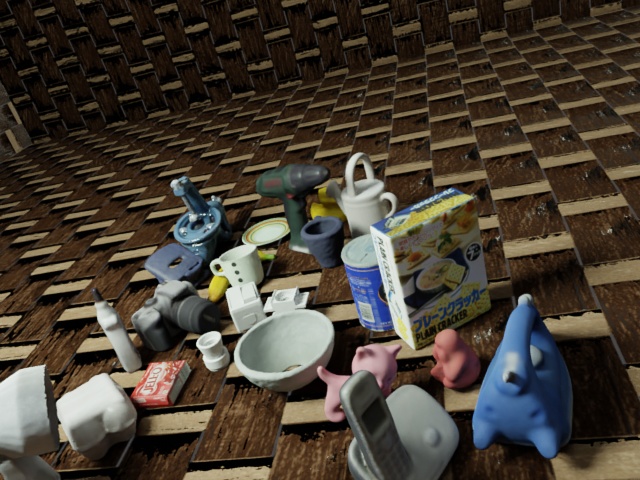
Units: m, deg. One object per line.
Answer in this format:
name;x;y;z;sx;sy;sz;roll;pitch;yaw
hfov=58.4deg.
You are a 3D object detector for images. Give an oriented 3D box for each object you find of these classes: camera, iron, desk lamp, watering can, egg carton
camera;-0.272;0.142;1.113;0.136;0.101;0.143;9;36;40
iron;0.266;0.152;0.754;0.118;0.142;0.259;-2;30;26
desk lamp;-0.437;0.296;0.789;0.203;0.214;0.117;-24;28;-15
watering can;0.090;-0.096;1.259;0.172;0.194;0.101;-5;29;20
egg carton;-0.360;0.283;0.929;0.107;0.069;0.149;-31;31;-27

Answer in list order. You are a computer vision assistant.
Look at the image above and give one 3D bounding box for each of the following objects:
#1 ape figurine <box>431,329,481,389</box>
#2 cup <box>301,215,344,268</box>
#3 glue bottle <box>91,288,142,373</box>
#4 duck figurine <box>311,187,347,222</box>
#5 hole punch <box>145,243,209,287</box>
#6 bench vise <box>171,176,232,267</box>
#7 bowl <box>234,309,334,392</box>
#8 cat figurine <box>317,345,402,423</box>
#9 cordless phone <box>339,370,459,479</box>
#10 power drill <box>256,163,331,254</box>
ape figurine;0.189;0.166;0.823;0.076;0.092;0.078;-6;29;20
cup;0.011;0.004;1.222;0.091;0.095;0.117;-18;27;-3
glue bottle;-0.381;0.161;1.057;0.037;0.173;0.077;-28;29;-21
duck figurine;0.019;-0.090;1.404;0.104;0.086;0.078;4;33;34
hole punch;-0.321;0.065;1.295;0.100;0.091;0.109;4;34;34
bench vise;-0.301;-0.067;1.391;0.121;0.220;0.207;-16;27;0
bowl;-0.049;0.190;0.928;0.167;0.075;0.167;-13;27;7
cat figurine;0.059;0.193;0.816;0.127;0.118;0.067;-10;28;13
cordless phone;0.091;0.214;0.685;0.093;0.185;0.148;9;36;39
power drill;-0.042;-0.077;1.279;0.228;0.209;0.076;11;38;42
